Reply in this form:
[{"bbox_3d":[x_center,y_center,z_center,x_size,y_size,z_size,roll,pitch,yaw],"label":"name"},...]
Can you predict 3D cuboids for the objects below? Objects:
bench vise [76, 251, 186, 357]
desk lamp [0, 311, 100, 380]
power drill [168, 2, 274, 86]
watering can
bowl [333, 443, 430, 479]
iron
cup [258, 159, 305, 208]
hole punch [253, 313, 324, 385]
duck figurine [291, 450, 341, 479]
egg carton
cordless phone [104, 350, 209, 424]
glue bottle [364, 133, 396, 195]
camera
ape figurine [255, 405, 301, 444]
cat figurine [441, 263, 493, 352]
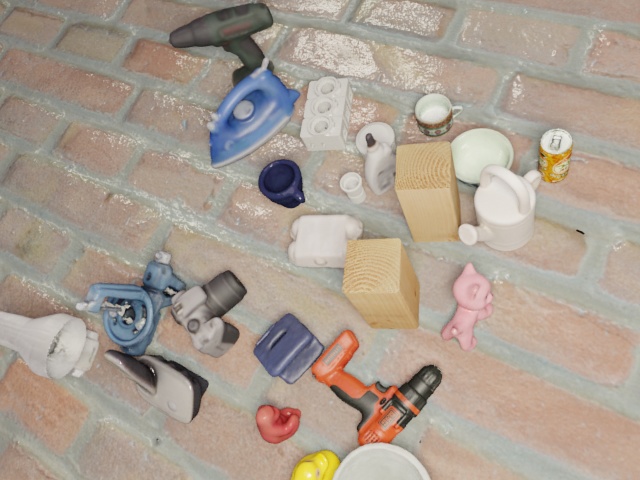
[{"bbox_3d":[-0.373,0.106,1.112,0.121,0.220,0.207,1,66,19],"label":"bench vise"},{"bbox_3d":[-0.534,0.203,1.124,0.202,0.214,0.118,10,69,22],"label":"desk lamp"},{"bbox_3d":[-0.201,-0.442,1.319,0.229,0.209,0.075,-25,60,6],"label":"power drill"},{"bbox_3d":[0.311,-0.057,0.974,0.100,0.194,0.173,20,73,26],"label":"watering can"},{"bbox_3d":[0.102,0.408,0.894,0.167,0.075,0.167,-7,64,15],"label":"bowl"},{"bbox_3d":[-0.173,-0.282,1.273,0.258,0.142,0.118,-45,60,-6],"label":"iron"},{"bbox_3d":[-0.061,-0.099,1.176,0.092,0.095,0.117,-46,60,-6],"label":"cup"},{"bbox_3d":[-0.066,0.194,1.042,0.100,0.091,0.109,39,82,29],"label":"hole punch"},{"bbox_3d":[-0.018,0.390,0.936,0.104,0.086,0.077,-45,60,-6],"label":"duck figurine"},{"bbox_3d":[0.010,0.004,1.118,0.150,0.069,0.107,-1,66,18],"label":"egg carton"},{"bbox_3d":[-0.301,0.258,1.036,0.147,0.185,0.094,17,72,25],"label":"cordless phone"},{"bbox_3d":[0.113,-0.153,1.098,0.078,0.173,0.037,-35,60,0],"label":"glue bottle"},{"bbox_3d":[-0.207,0.131,1.114,0.137,0.101,0.143,-40,60,-2],"label":"camera"},{"bbox_3d":[-0.081,0.312,0.991,0.077,0.092,0.076,34,80,29],"label":"ape figurine"},{"bbox_3d":[0.248,0.110,0.961,0.067,0.118,0.128,21,74,26],"label":"cat figurine"}]
